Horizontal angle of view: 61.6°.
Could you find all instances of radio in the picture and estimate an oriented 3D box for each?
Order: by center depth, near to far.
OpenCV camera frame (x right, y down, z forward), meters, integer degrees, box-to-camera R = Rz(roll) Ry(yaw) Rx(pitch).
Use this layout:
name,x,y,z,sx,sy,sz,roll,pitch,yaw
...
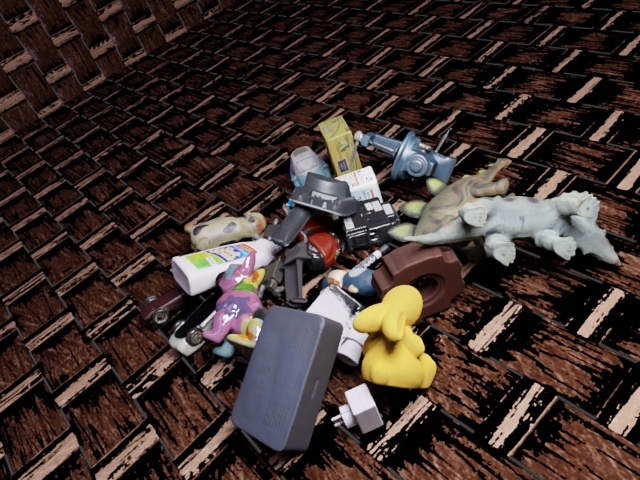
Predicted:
name,x,y,z,sx,sy,sz,roll,pitch,yaw
radio,-0.058,0.234,0.933,0.131,0.073,0.229,11,76,36

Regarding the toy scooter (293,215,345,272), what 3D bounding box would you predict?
name,x,y,z,sx,sy,sz,roll,pitch,yaw
toy scooter,-0.003,-0.004,1.240,0.135,0.075,0.184,-23,41,-25

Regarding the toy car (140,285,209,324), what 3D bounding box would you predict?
name,x,y,z,sx,sy,sz,roll,pitch,yaw
toy car,-0.321,0.130,1.253,0.202,0.053,0.089,-33,36,-19

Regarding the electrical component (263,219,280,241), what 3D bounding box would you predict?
name,x,y,z,sx,sy,sz,roll,pitch,yaw
electrical component,-0.106,-0.019,1.343,0.063,0.021,0.094,-2,43,22

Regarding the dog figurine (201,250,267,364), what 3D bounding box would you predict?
name,x,y,z,sx,sy,sz,roll,pitch,yaw
dog figurine,-0.142,0.133,1.099,0.192,0.108,0.219,5,56,22

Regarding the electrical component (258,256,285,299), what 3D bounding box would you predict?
name,x,y,z,sx,sy,sz,roll,pitch,yaw
electrical component,-0.101,0.086,1.212,0.078,0.045,0.102,-34,29,32

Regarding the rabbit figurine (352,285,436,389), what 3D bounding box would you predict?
name,x,y,z,sx,sy,sz,roll,pitch,yaw
rabbit figurine,0.121,0.156,0.907,0.122,0.162,0.173,8,78,39

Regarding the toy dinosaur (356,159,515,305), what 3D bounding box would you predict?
name,x,y,z,sx,sy,sz,roll,pitch,yaw
toy dinosaur,0.253,-0.022,1.126,0.471,0.104,0.199,-47,38,-19

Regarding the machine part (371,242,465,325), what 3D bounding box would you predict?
name,x,y,z,sx,sy,sz,roll,pitch,yaw
machine part,0.183,0.079,0.992,0.179,0.179,0.056,-23,41,-1

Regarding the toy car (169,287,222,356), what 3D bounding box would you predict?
name,x,y,z,sx,sy,sz,roll,pitch,yaw
toy car,-0.246,0.166,1.179,0.074,0.056,0.202,13,50,43

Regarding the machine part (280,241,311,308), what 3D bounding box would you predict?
name,x,y,z,sx,sy,sz,roll,pitch,yaw
machine part,-0.053,0.075,1.155,0.084,0.039,0.139,-22,61,45

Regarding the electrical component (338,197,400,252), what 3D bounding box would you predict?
name,x,y,z,sx,sy,sz,roll,pitch,yaw
electrical component,0.114,-0.039,1.231,0.134,0.058,0.115,-13,42,-1

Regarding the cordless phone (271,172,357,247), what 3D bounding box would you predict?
name,x,y,z,sx,sy,sz,roll,pitch,yaw
cordless phone,-0.017,-0.052,1.191,0.147,0.088,0.184,19,60,29

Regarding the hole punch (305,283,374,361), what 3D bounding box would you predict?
name,x,y,z,sx,sy,sz,roll,pitch,yaw
hole punch,0.030,0.166,1.042,0.116,0.092,0.142,37,60,13

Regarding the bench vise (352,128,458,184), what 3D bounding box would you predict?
name,x,y,z,sx,sy,sz,roll,pitch,yaw
bench vise,0.199,-0.208,1.275,0.241,0.128,0.223,24,31,14

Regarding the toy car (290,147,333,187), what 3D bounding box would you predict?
name,x,y,z,sx,sy,sz,roll,pitch,yaw
toy car,-0.033,-0.198,1.448,0.109,0.102,0.162,-21,42,0

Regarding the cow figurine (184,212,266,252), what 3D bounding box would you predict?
name,x,y,z,sx,sy,sz,roll,pitch,yaw
cow figurine,-0.226,-0.024,1.341,0.195,0.085,0.127,-19,21,-22

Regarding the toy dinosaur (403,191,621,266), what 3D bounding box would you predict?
name,x,y,z,sx,sy,sz,roll,pitch,yaw
toy dinosaur,0.347,-0.029,0.971,0.405,0.131,0.192,4,7,2

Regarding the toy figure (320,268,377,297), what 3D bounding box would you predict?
name,x,y,z,sx,sy,sz,roll,pitch,yaw
toy figure,0.061,0.085,1.085,0.155,0.064,0.057,-1,82,42

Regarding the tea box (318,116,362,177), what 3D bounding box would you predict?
name,x,y,z,sx,sy,sz,roll,pitch,yaw
tea box,0.058,-0.217,1.373,0.068,0.169,0.098,-22,38,1
